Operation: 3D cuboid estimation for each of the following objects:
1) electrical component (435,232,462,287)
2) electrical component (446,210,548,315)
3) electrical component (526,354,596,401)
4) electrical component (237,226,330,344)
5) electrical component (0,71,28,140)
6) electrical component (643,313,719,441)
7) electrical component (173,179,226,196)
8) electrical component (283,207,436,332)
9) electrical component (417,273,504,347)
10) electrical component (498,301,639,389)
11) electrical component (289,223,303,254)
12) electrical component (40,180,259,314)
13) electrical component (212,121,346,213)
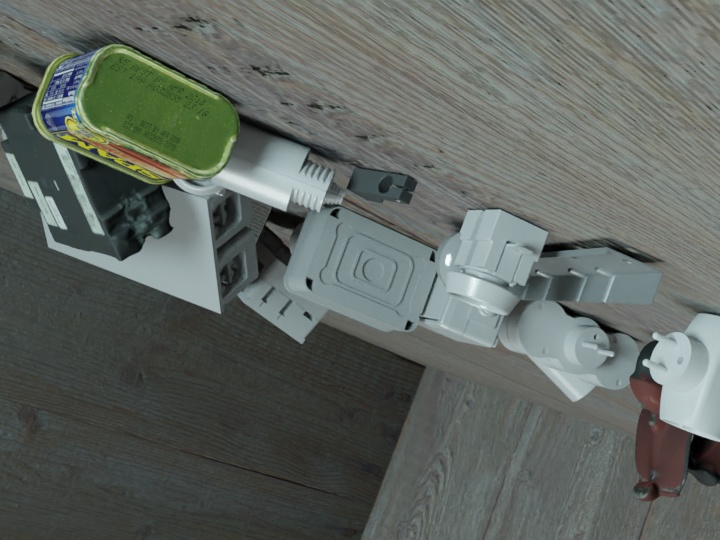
[{"bbox_3d":[0.074,-0.006,0.760,0.048,0.048,0.062,22,-179,-10],"label":"electrical component"},{"bbox_3d":[0.082,-0.005,0.670,0.048,0.055,0.066,23,174,-20],"label":"electrical component"},{"bbox_3d":[0.200,0.079,1.053,0.077,0.043,0.079,46,-150,0],"label":"electrical component"},{"bbox_3d":[-0.099,-0.002,1.106,0.089,0.061,0.150,40,-178,-39],"label":"electrical component"},{"bbox_3d":[-0.288,-0.133,0.879,0.066,0.048,0.055,16,165,42],"label":"electrical component"},{"bbox_3d":[0.222,0.066,0.719,0.079,0.077,0.043,24,174,-24],"label":"electrical component"},{"bbox_3d":[-0.110,-0.077,0.755,0.066,0.048,0.055,22,-178,-8],"label":"electrical component"},{"bbox_3d":[0.000,0.000,0.912,0.113,0.078,0.057,24,171,-22],"label":"electrical component"},{"bbox_3d":[0.087,0.026,0.917,0.061,0.061,0.096,23,174,-16],"label":"electrical component"},{"bbox_3d":[0.196,0.067,0.959,0.138,0.052,0.074,24,174,-24],"label":"electrical component"},{"bbox_3d":[-0.027,-0.021,0.990,0.043,0.043,0.081,25,174,-32],"label":"electrical component"},{"bbox_3d":[-0.174,-0.050,0.872,0.186,0.060,0.105,19,130,26],"label":"electrical component"},{"bbox_3d":[-0.048,-0.061,0.682,0.081,0.043,0.043,21,175,-1],"label":"electrical component"}]
